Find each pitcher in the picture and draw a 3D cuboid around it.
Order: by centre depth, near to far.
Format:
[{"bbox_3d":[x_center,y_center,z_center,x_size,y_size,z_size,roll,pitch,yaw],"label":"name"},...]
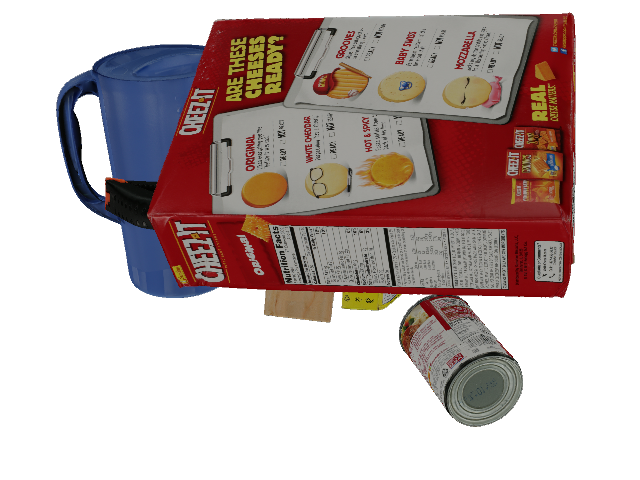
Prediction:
[{"bbox_3d":[-0.160,-0.068,1.074,0.149,0.243,0.144,11,27,26],"label":"pitcher"}]

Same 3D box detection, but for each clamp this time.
[{"bbox_3d":[-0.084,-0.021,0.820,0.210,0.036,0.164,8,13,19],"label":"clamp"}]

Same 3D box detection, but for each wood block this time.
[{"bbox_3d":[-0.018,-0.011,1.367,0.090,0.206,0.090,6,25,1],"label":"wood block"}]

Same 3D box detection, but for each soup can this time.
[{"bbox_3d":[0.113,0.095,0.866,0.068,0.068,0.102,0,25,-18],"label":"soup can"}]

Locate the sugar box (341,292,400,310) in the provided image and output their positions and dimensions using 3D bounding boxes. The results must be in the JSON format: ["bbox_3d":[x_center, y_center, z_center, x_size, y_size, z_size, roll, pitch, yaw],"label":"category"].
[{"bbox_3d":[0.053,-0.027,1.026,0.048,0.176,0.093,2,10,18],"label":"sugar box"}]

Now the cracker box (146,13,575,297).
[{"bbox_3d":[0.032,-0.050,0.592,0.214,0.164,0.072,1,-42,13],"label":"cracker box"}]
